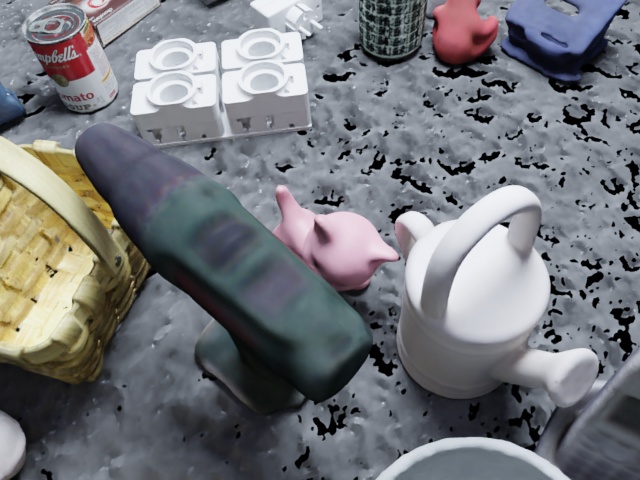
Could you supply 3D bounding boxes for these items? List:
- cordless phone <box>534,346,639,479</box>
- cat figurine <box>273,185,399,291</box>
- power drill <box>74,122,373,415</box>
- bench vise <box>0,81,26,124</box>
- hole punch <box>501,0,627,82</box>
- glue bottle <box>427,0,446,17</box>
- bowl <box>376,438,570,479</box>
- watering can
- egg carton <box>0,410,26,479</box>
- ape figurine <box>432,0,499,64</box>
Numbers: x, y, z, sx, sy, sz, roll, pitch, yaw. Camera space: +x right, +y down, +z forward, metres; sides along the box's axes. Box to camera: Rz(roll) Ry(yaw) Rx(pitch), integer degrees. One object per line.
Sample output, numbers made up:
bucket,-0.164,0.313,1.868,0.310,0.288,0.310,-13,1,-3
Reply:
cordless phone,0.218,0.133,0.340,0.147,0.185,0.094,22,61,18
cat figurine,0.004,0.002,0.483,0.067,0.118,0.127,-37,61,-18
power drill,-0.065,0.040,0.408,0.229,0.209,0.076,34,65,23
bench vise,-0.404,-0.238,0.609,0.207,0.220,0.122,31,64,22
hole punch,0.275,-0.251,0.646,0.101,0.091,0.108,-40,62,-20
glue bottle,0.136,-0.359,0.678,0.037,0.173,0.078,-17,57,-7
bowl,0.097,0.217,0.360,0.167,0.075,0.167,-2,57,3
watering can,0.115,0.038,0.405,0.172,0.194,0.101,28,63,21
egg carton,-0.301,0.160,0.429,0.150,0.069,0.107,18,60,16
ape figurine,0.164,-0.257,0.657,0.077,0.092,0.076,36,66,24
